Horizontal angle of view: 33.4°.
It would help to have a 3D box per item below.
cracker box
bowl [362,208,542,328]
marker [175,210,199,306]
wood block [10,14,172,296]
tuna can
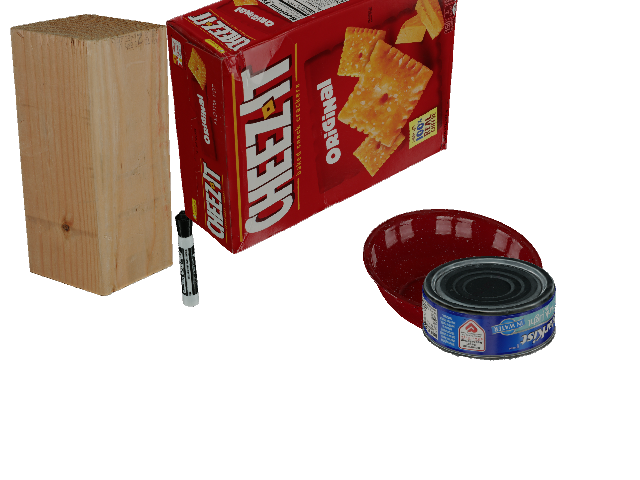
[{"bbox_3d":[0.002,-0.107,0.772,0.213,0.164,0.072,-28,47,-30],"label":"cracker box"},{"bbox_3d":[0.117,0.037,0.971,0.162,0.055,0.162,2,35,-2],"label":"bowl"},{"bbox_3d":[-0.149,0.020,1.195,0.020,0.121,0.020,-1,32,0],"label":"marker"},{"bbox_3d":[-0.184,-0.073,0.874,0.091,0.206,0.090,15,25,30],"label":"wood block"},{"bbox_3d":[0.108,0.041,0.686,0.086,0.034,0.086,-3,23,1],"label":"tuna can"}]
